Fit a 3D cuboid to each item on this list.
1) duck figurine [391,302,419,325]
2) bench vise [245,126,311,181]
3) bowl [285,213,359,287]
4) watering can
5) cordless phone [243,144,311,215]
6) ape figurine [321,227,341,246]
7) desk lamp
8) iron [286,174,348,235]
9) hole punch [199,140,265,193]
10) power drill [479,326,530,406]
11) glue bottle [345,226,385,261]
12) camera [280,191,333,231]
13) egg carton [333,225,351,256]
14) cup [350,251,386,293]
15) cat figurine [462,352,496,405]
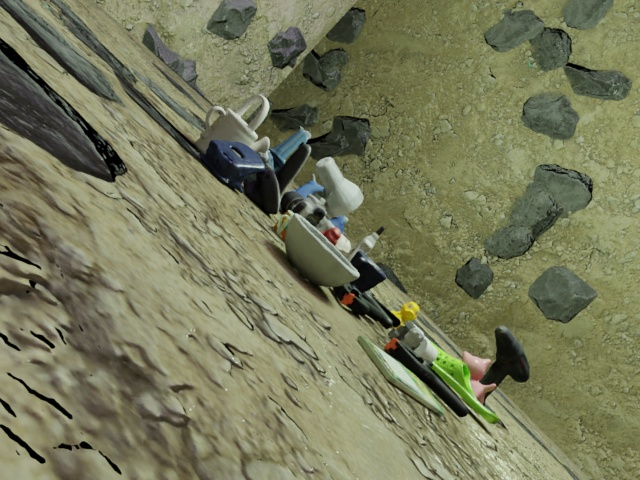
[{"bbox_3d":[0.226,0.201,1.524,0.077,0.086,0.104,44,5,0],"label":"duck figurine"},{"bbox_3d":[-0.108,-0.224,1.588,0.122,0.219,0.207,43,5,-8],"label":"bench vise"},{"bbox_3d":[-0.010,0.033,1.056,0.167,0.074,0.167,44,5,-4],"label":"bowl"},{"bbox_3d":[-0.192,-0.263,1.364,0.100,0.194,0.173,46,5,24],"label":"watering can"},{"bbox_3d":[-0.091,-0.160,1.377,0.094,0.185,0.147,42,5,-26],"label":"cordless phone"},{"bbox_3d":[0.013,0.005,1.388,0.078,0.092,0.076,43,5,-8],"label":"ape figurine"},{"bbox_3d":[0.000,-0.132,1.730,0.204,0.213,0.117,41,5,-30],"label":"desk lamp"},{"bbox_3d":[0.009,-0.093,1.911,0.258,0.141,0.119,45,5,5],"label":"iron"},{"bbox_3d":[-0.186,-0.170,1.230,0.108,0.091,0.101,47,5,28],"label":"hole punch"},{"bbox_3d":[0.482,0.358,1.580,0.230,0.208,0.075,41,6,-37],"label":"power drill"},{"bbox_3d":[0.114,0.027,1.561,0.037,0.173,0.078,44,5,-5],"label":"glue bottle"},{"bbox_3d":[-0.040,-0.079,1.615,0.144,0.100,0.136,39,7,-47],"label":"camera"},{"bbox_3d":[0.027,-0.009,1.771,0.150,0.069,0.107,46,5,25],"label":"egg carton"},{"bbox_3d":[0.087,0.084,1.316,0.091,0.095,0.118,46,5,25],"label":"cup"},{"bbox_3d":[0.396,0.351,1.464,0.067,0.117,0.127,41,6,-35],"label":"cat figurine"}]
